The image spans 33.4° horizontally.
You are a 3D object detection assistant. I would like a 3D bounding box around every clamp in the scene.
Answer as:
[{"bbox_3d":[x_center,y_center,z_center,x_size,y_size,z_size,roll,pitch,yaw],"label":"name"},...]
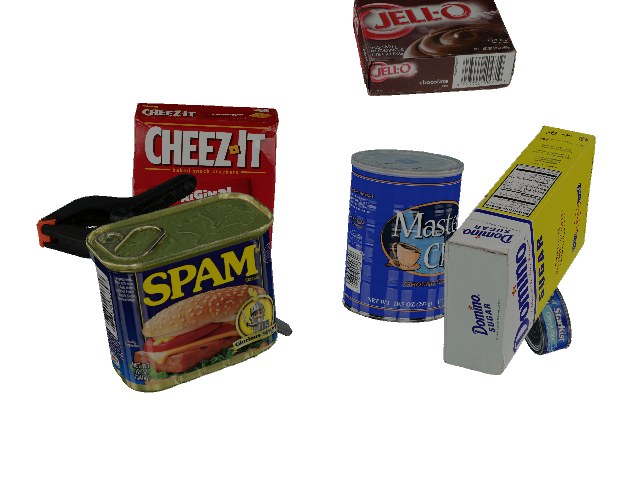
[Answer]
[{"bbox_3d":[-0.189,-0.024,1.053,0.171,0.039,0.120,0,33,-9],"label":"clamp"}]

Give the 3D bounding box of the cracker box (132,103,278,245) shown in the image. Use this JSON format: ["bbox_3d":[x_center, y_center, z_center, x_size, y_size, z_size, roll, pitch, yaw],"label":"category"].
[{"bbox_3d":[-0.136,-0.047,1.248,0.164,0.214,0.072,2,22,-7],"label":"cracker box"}]

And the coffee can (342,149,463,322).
[{"bbox_3d":[0.075,-0.007,0.987,0.103,0.140,0.103,3,14,-1],"label":"coffee can"}]

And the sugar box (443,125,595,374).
[{"bbox_3d":[0.134,0.002,0.704,0.048,0.093,0.176,12,35,24],"label":"sugar box"}]

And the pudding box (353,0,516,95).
[{"bbox_3d":[0.085,-0.154,0.825,0.113,0.039,0.090,-3,44,-5],"label":"pudding box"}]

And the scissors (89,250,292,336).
[{"bbox_3d":[-0.091,0.024,0.851,0.202,0.016,0.096,17,30,22],"label":"scissors"}]

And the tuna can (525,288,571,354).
[{"bbox_3d":[0.249,0.085,1.204,0.033,0.086,0.086,-15,2,-7],"label":"tuna can"}]

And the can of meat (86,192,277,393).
[{"bbox_3d":[-0.075,0.029,0.608,0.102,0.084,0.058,-17,30,-25],"label":"can of meat"}]
